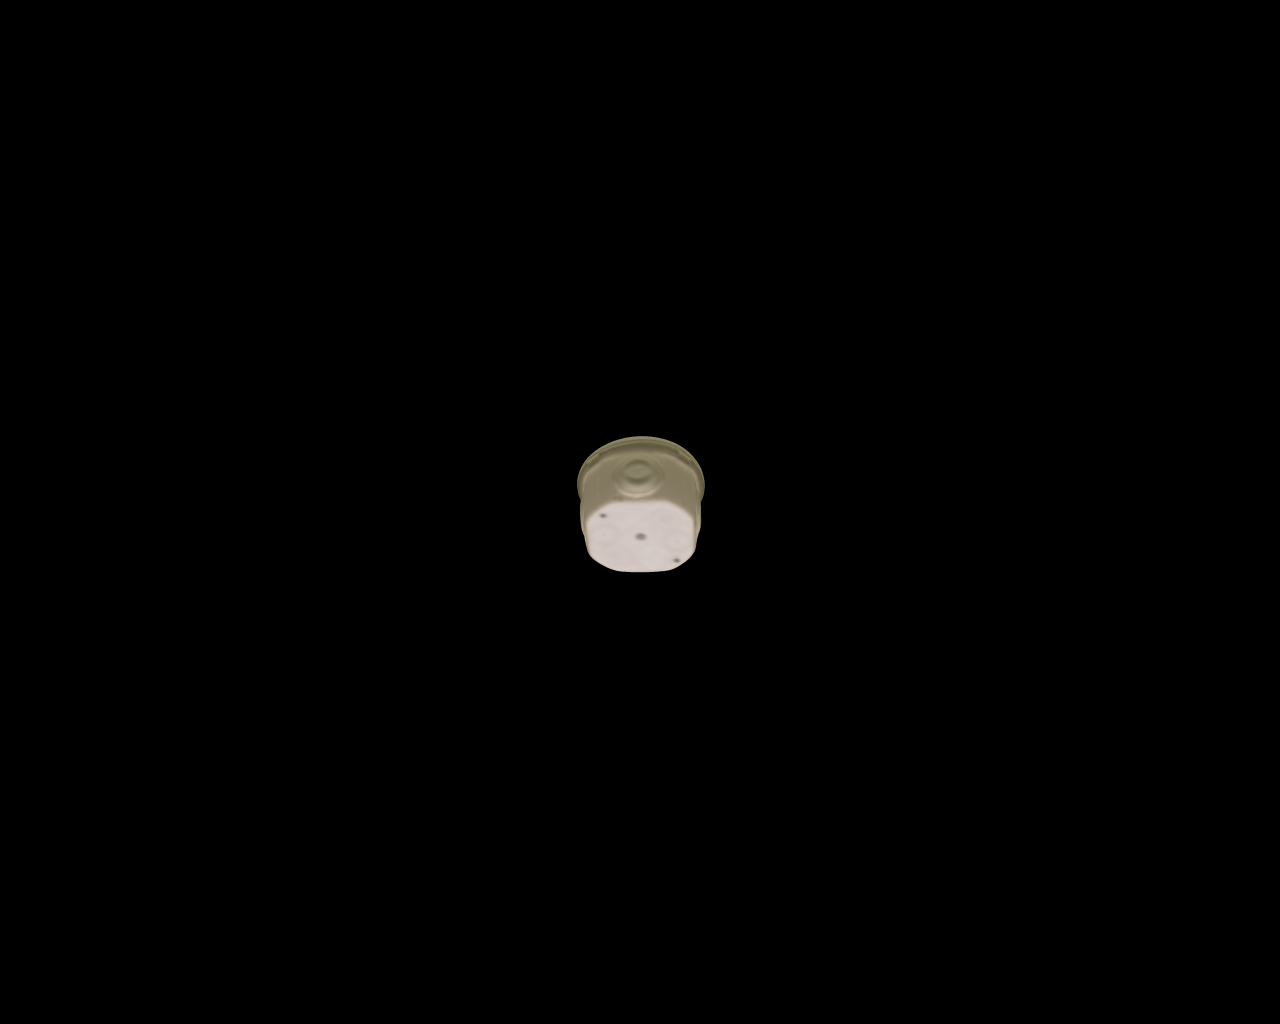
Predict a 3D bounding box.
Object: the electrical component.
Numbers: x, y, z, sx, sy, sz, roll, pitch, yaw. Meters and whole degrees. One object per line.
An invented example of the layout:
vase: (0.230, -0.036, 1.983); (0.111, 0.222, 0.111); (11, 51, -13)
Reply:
electrical component: (0.001, -0.003, 0.650); (0.080, 0.051, 0.080); (0, -43, 0)
